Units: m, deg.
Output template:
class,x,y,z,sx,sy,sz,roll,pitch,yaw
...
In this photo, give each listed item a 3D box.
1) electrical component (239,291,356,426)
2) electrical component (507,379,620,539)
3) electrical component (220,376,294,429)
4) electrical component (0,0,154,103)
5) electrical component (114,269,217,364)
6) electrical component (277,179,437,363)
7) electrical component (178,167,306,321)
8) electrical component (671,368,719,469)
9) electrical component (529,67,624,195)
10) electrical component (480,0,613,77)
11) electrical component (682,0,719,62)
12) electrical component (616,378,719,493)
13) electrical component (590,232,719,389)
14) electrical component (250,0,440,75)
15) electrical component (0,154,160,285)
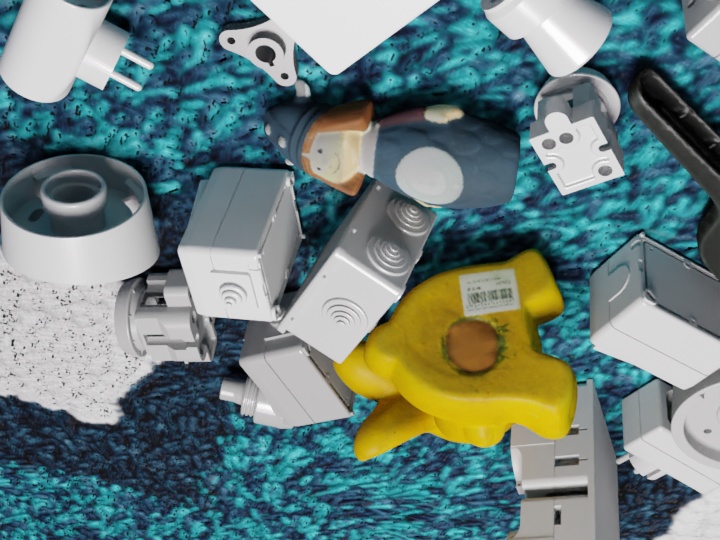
class,x,y,z,sx,sy,sz,roll,pitch,yaw
electrical component,-0.047,0.060,0.776,0.061,0.061,0.096,-14,131,23
electrical component,0.150,0.187,0.780,0.060,0.186,0.105,-8,133,19
electrical component,-0.077,0.098,0.835,0.062,0.043,0.043,12,137,1
electrical component,-0.158,-0.129,0.616,0.079,0.043,0.077,27,134,-16
electrical component,-0.140,0.034,0.771,0.057,0.058,0.078,-1,135,9
electrical component,0.000,0.000,0.680,0.048,0.099,0.099,33,133,-5
electrical component,-0.078,-0.013,0.682,0.061,0.096,0.061,4,136,13
electrical component,0.268,0.084,0.741,0.108,0.060,0.108,5,136,5
electrical component,0.122,-0.081,0.602,0.048,0.055,0.066,-18,129,27
electrical component,0.096,-0.134,0.559,0.055,0.045,0.045,35,131,-23
electrical component,0.181,-0.148,0.526,0.077,0.047,0.065,28,134,-18
electrical component,0.227,0.133,0.809,0.083,0.047,0.076,30,133,-19
electrical component,0.200,0.032,0.699,0.096,0.061,0.061,26,135,-16
electrical component,-0.010,-0.162,0.548,0.100,0.048,0.100,-30,123,35
electrical component,-0.180,-0.029,0.688,0.099,0.099,0.064,7,130,3
